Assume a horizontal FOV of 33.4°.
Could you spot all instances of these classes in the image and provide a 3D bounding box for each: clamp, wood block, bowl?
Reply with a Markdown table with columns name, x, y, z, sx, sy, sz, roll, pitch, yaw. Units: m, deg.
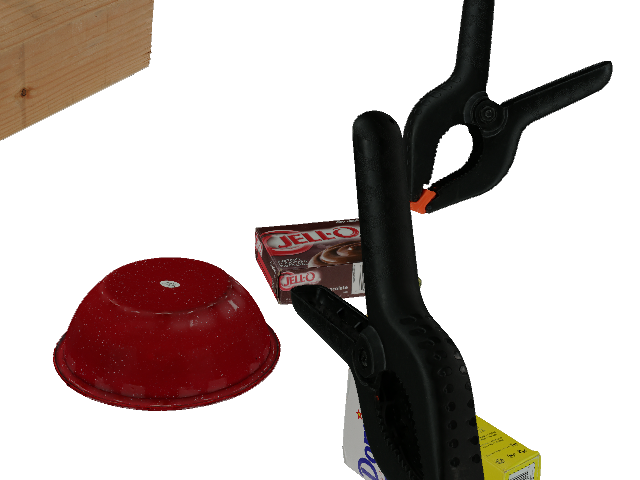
| name | x | y | z | sx | sy | sz | roll | pitch | yaw |
| --- | --- | --- | --- | --- | --- | --- | --- | --- | --- |
| clamp | 0.038 | 0.049 | 0.549 | 0.036 | 0.165 | 0.210 | -6 | 47 | -21 |
| wood block | -0.246 | -0.168 | 0.914 | 0.090 | 0.091 | 0.205 | 30 | 42 | 21 |
| bowl | -0.108 | 0.055 | 0.755 | 0.162 | 0.055 | 0.162 | 2 | 23 | -1 |
| clamp | 0.120 | -0.086 | 0.730 | 0.120 | 0.171 | 0.039 | 27 | 4 | -5 |

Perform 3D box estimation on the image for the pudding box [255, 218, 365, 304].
| name | x | y | z | sx | sy | sz | roll | pitch | yaw |
| --- | --- | --- | --- | --- | --- | --- | --- | --- | --- |
| pudding box | 0.006 | 0.016 | 0.934 | 0.113 | 0.039 | 0.090 | -4 | 26 | -16 |

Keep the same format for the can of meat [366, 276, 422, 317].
| name | x | y | z | sx | sy | sz | roll | pitch | yaw |
| --- | --- | --- | --- | --- | --- | --- | --- | --- | --- |
| can of meat | 0.083 | 0.094 | 1.280 | 0.057 | 0.084 | 0.102 | 12 | 26 | 7 |

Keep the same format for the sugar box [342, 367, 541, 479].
| name | x | y | z | sx | sy | sz | roll | pitch | yaw |
| --- | --- | --- | --- | --- | --- | --- | --- | --- | --- |
| sugar box | 0.086 | 0.168 | 0.817 | 0.048 | 0.093 | 0.176 | -14 | 26 | -37 |
